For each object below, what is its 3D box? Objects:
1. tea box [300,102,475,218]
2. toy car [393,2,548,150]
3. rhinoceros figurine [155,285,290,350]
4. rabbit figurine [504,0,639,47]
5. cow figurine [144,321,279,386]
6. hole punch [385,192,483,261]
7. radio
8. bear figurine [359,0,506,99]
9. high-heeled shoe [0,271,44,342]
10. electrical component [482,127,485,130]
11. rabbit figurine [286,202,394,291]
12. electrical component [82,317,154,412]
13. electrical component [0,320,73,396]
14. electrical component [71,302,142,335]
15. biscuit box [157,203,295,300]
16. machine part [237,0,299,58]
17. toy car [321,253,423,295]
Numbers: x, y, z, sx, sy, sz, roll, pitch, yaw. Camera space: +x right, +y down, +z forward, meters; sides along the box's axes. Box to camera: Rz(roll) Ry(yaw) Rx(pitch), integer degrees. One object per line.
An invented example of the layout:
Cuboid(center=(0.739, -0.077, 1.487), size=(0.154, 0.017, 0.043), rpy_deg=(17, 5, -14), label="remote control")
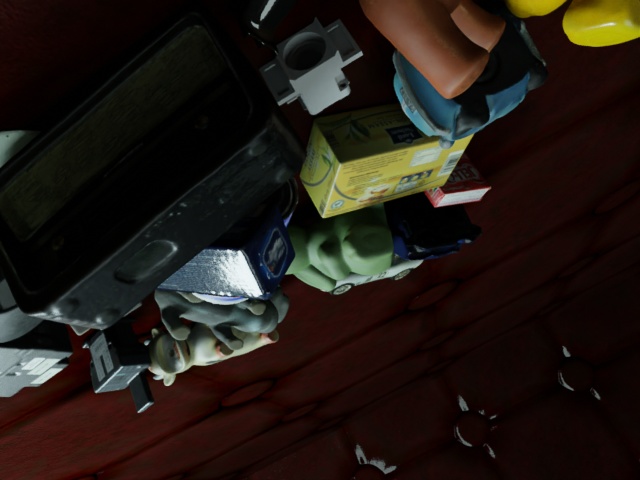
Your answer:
Cuboid(center=(0.072, -0.094, 0.598), size=(0.170, 0.068, 0.098), rpy_deg=(-14, 151, -23), label="tea box")
Cuboid(center=(0.134, -0.156, 0.527), size=(0.162, 0.109, 0.103), rpy_deg=(-30, 180, -22), label="toy car")
Cuboid(center=(-0.122, 0.084, 0.701), size=(0.190, 0.112, 0.073), rpy_deg=(14, 104, -36), label="rhinoceros figurine")
Cuboid(center=(0.198, -0.224, 0.410), size=(0.122, 0.173, 0.162), rpy_deg=(-23, 109, -12), label="rabbit figurine")
Cuboid(center=(-0.169, 0.147, 0.788), size=(0.127, 0.085, 0.195), rpy_deg=(-28, 169, 38), label="cow figurine")
Cuboid(center=(0.137, -0.024, 0.747), size=(0.142, 0.116, 0.092), rpy_deg=(-8, 156, -34), label="hole punch")
Cuboid(center=(-0.131, -0.047, 0.395), size=(0.229, 0.131, 0.073), rpy_deg=(-39, 154, 7), label="radio")
Cuboid(center=(0.116, -0.217, 0.359), size=(0.196, 0.132, 0.120), rpy_deg=(-46, -173, 41), label="bear figurine")
Cuboid(center=(-0.330, 0.030, 0.485), size=(0.249, 0.145, 0.086), rpy_deg=(-43, 179, -46), label="high-heeled shoe")
Cuboid(center=(0.178, -0.154, 0.642), size=(0.094, 0.021, 0.063), rpy_deg=(-5, 147, -38), label="electrical component")
Cuboid(center=(-0.001, -0.002, 0.686), size=(0.170, 0.121, 0.159), rpy_deg=(-8, 160, 0), label="rabbit figurine")
Cuboid(center=(-0.262, 0.168, 0.705), size=(0.075, 0.119, 0.047), rpy_deg=(-39, 152, 27), label="electrical component")
Cuboid(center=(-0.356, 0.129, 0.613), size=(0.115, 0.058, 0.134), rpy_deg=(-32, 154, 14), label="electrical component")
Cuboid(center=(-0.228, 0.056, 0.584), size=(0.102, 0.078, 0.045), rpy_deg=(-30, 128, -11), label="electrical component")
Cuboid(center=(-0.125, 0.006, 0.467), size=(0.203, 0.059, 0.062), rpy_deg=(3, 132, 26), label="biscuit box")
Cuboid(center=(-0.012, -0.195, 0.373), size=(0.084, 0.039, 0.139), rpy_deg=(-9, 148, -50), label="machine part")
Cuboid(center=(0.070, 0.029, 0.815), size=(0.202, 0.073, 0.056), rpy_deg=(-10, 152, -32), label="toy car")
